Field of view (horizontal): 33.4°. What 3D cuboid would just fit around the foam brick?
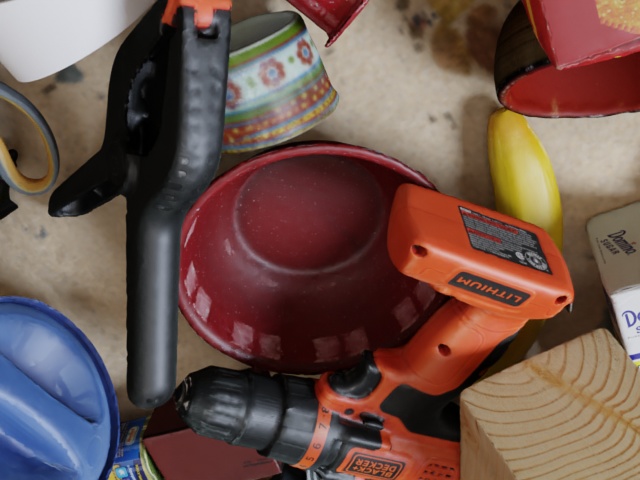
[{"bbox_3d":[-0.065,0.124,0.690,0.078,0.051,0.053,-16,115,14],"label":"foam brick"}]

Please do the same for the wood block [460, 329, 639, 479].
[{"bbox_3d":[0.139,0.155,0.606,0.090,0.091,0.206,-23,141,-11],"label":"wood block"}]

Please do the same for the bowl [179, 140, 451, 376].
[{"bbox_3d":[-0.004,0.001,0.606,0.162,0.055,0.162,-2,127,-3],"label":"bowl"}]

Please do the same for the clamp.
[{"bbox_3d":[-0.086,-0.027,0.543,0.036,0.165,0.210,-4,141,-34],"label":"clamp"}]

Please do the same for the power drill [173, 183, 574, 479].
[{"bbox_3d":[0.033,0.059,0.583,0.184,0.057,0.188,15,127,-22],"label":"power drill"}]

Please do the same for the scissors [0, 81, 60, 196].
[{"bbox_3d":[-0.220,-0.097,0.574,0.096,0.016,0.201,-29,117,12],"label":"scissors"}]

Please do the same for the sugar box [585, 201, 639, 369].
[{"bbox_3d":[0.198,0.075,0.611,0.048,0.093,0.176,-19,113,14],"label":"sugar box"}]

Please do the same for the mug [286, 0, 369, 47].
[{"bbox_3d":[0.009,-0.164,0.516,0.081,0.093,0.117,38,98,-8],"label":"mug"}]

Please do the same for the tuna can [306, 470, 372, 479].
[{"bbox_3d":[0.035,0.145,0.699,0.086,0.033,0.086,3,117,5],"label":"tuna can"}]

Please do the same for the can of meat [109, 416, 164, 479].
[{"bbox_3d":[-0.136,0.172,0.720,0.084,0.057,0.102,-14,115,11],"label":"can of meat"}]

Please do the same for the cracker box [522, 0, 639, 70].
[{"bbox_3d":[0.090,-0.180,0.422,0.072,0.213,0.164,-16,115,12],"label":"cracker box"}]

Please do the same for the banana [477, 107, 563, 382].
[{"bbox_3d":[0.105,0.020,0.624,0.069,0.037,0.198,14,118,-3],"label":"banana"}]

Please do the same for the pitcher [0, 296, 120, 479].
[{"bbox_3d":[-0.245,0.145,0.660,0.243,0.149,0.144,-26,142,31],"label":"pitcher"}]
